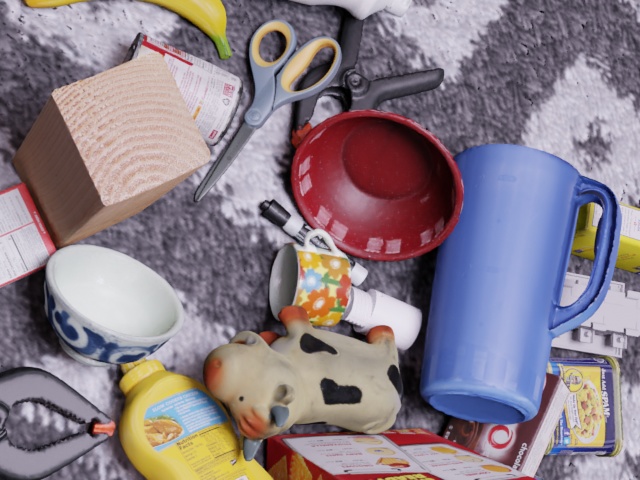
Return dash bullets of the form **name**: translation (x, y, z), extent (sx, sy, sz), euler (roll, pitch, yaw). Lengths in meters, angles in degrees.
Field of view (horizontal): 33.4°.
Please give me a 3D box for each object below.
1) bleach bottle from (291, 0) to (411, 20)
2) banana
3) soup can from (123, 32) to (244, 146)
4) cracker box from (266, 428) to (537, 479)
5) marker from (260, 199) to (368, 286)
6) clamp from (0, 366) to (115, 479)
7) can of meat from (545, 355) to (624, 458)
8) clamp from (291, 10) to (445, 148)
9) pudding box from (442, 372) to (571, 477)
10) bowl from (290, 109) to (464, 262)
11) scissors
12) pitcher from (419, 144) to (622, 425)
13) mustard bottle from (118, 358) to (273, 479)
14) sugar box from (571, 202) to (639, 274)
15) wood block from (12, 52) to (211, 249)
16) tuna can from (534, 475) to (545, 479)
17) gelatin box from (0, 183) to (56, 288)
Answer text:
- **bleach bottle**: translation (-0.031, -0.268, 1.005), extent (0.250, 0.068, 0.102), euler (22, 72, -13)
- **banana**: translation (-0.166, -0.222, 0.969), extent (0.197, 0.037, 0.069), euler (12, 78, -21)
- **soup can**: translation (-0.127, -0.133, 0.952), extent (0.102, 0.069, 0.068), euler (23, 73, -18)
- **cracker box**: translation (0.066, 0.216, 0.892), extent (0.164, 0.214, 0.072), euler (2, 93, -24)
- **marker**: translation (-0.007, 0.001, 1.006), extent (0.121, 0.020, 0.020), euler (37, 69, -13)
- **clamp**: translation (-0.272, 0.137, 0.861), extent (0.209, 0.036, 0.164), euler (0, 80, -24)
- **can of meat**: translation (0.250, 0.166, 1.066), extent (0.083, 0.058, 0.102), euler (4, 79, -21)
- **clamp**: translation (0.027, -0.159, 1.039), extent (0.171, 0.039, 0.120), euler (-37, 79, -22)
- **pudding box**: translation (0.174, 0.172, 1.013), extent (0.039, 0.090, 0.113), euler (46, 64, -45)
- **bowl**: translation (0.056, -0.060, 0.991), extent (0.162, 0.162, 0.055), euler (40, 36, -12)
- **scissors**: translation (-0.068, -0.132, 1.002), extent (0.201, 0.016, 0.096), euler (-41, 74, -9)
- **pitcher**: translation (0.175, 0.042, 0.990), extent (0.145, 0.149, 0.242), euler (20, 67, -15)
- **mustard bottle**: translation (-0.113, 0.171, 0.890), extent (0.096, 0.058, 0.192), euler (-18, 64, -43)
- **sugar box**: translation (0.321, 0.001, 1.105), extent (0.176, 0.093, 0.048), euler (18, 75, -19)
- **wood block**: translation (-0.171, -0.064, 0.845), extent (0.090, 0.206, 0.091), euler (-27, 92, -25)
- **tuna can**: translation (0.208, 0.255, 1.016), extent (0.086, 0.086, 0.033), euler (37, 68, -13)
- **gelatin box**: translation (-0.273, 0.003, 0.888), extent (0.089, 0.030, 0.073), euler (-26, 93, -25)
